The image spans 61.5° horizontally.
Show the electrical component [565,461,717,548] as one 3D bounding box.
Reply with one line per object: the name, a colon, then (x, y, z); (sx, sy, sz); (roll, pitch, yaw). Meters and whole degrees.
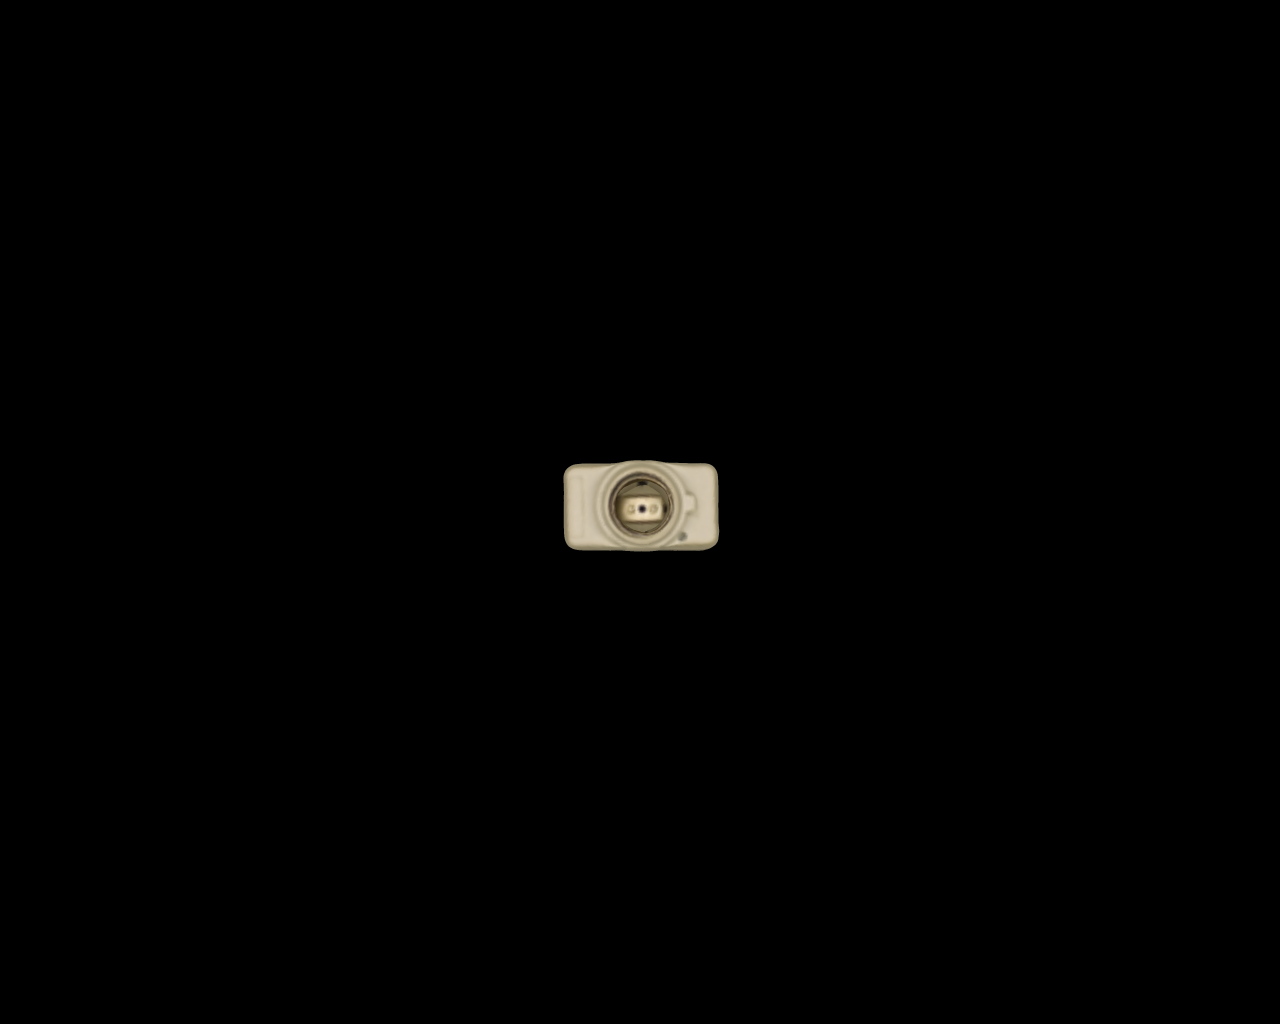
electrical component: (0.001, -0.003, 0.650); (0.089, 0.050, 0.055); (0, -4, 0)
